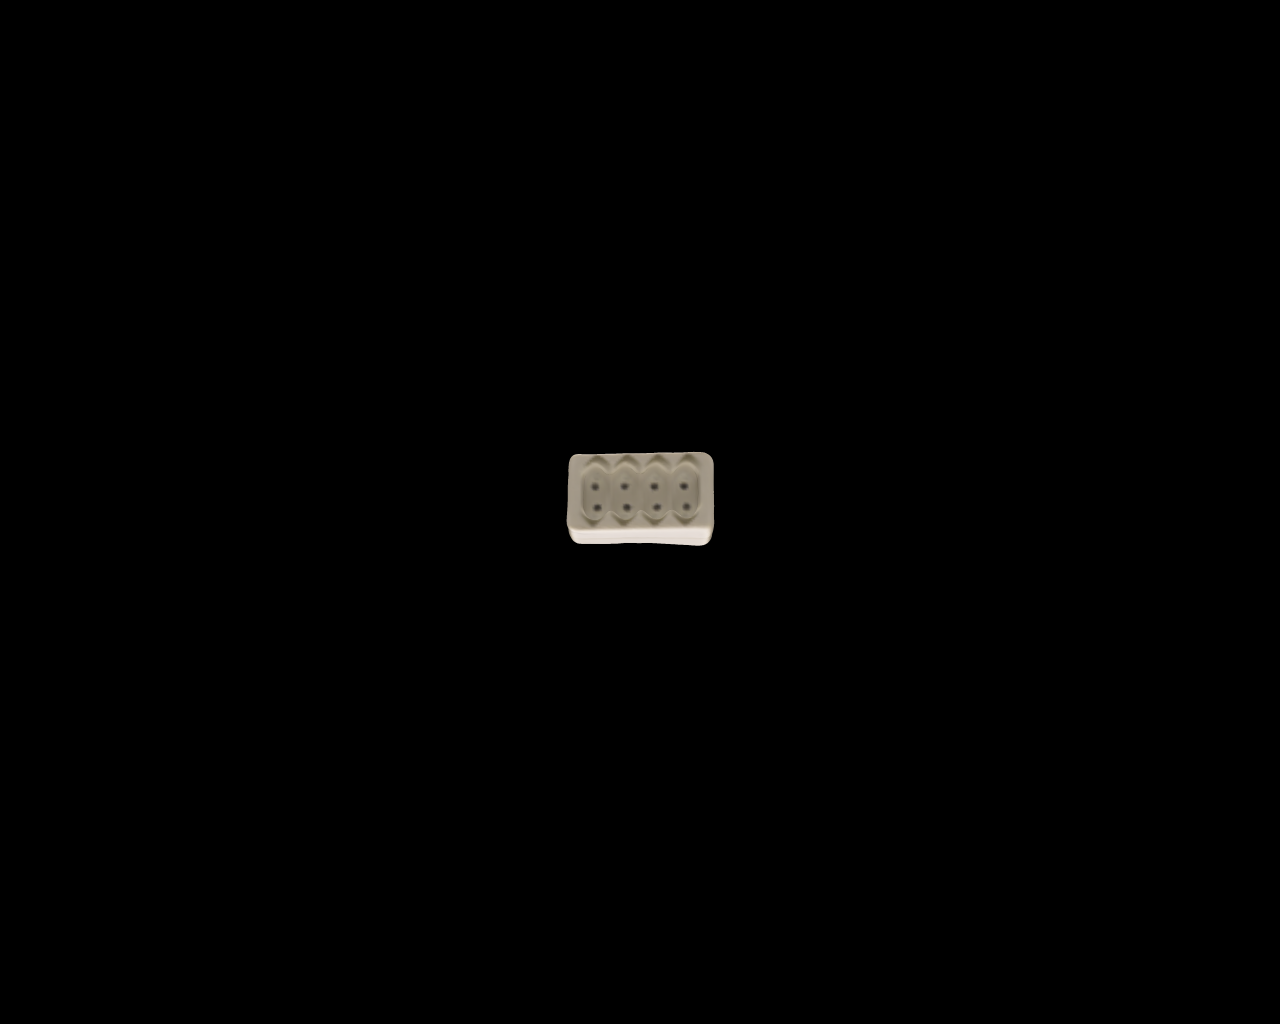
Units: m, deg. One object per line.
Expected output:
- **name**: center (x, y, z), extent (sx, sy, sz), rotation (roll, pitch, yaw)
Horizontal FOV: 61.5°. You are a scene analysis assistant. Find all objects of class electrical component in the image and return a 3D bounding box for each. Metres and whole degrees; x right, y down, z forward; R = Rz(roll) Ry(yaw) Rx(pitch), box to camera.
- **electrical component**: center (0.001, -0.003, 0.650), extent (0.083, 0.047, 0.075), rotation (0, -15, 0)
